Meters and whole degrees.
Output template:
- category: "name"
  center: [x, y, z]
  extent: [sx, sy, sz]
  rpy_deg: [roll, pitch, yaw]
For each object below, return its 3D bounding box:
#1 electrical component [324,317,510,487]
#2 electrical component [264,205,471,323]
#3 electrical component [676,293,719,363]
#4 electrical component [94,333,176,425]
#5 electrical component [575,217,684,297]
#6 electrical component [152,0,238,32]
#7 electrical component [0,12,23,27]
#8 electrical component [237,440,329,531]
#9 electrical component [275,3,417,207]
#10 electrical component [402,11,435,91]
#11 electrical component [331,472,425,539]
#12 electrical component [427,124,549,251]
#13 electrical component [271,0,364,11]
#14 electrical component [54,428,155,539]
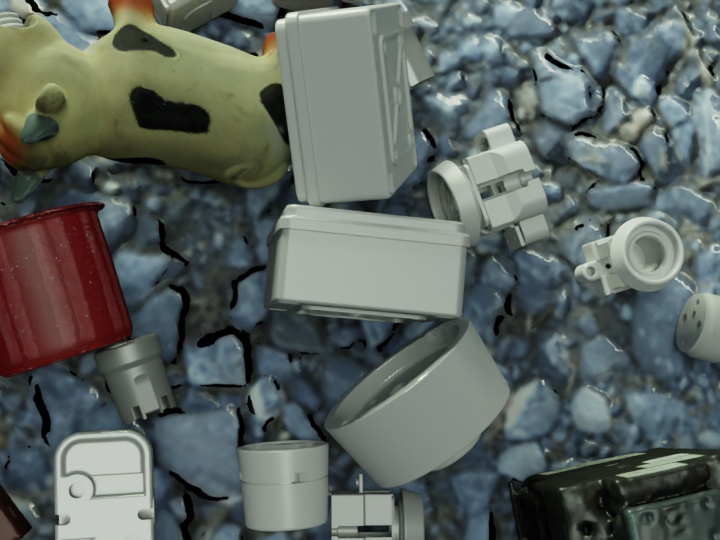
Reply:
- category: "electrical component"
  center: [0.039, 0.085, 0.645]
  extent: [0.108, 0.108, 0.060]
  rpy_deg: [-38, 96, -12]
- category: "electrical component"
  center: [0.000, 0.000, 0.646]
  extent: [0.109, 0.109, 0.056]
  rpy_deg: [6, 85, -9]
- category: "electrical component"
  center: [0.245, 0.042, 0.713]
  extent: [0.055, 0.045, 0.045]
  rpy_deg: [15, 81, -7]
- category: "electrical component"
  center: [-0.135, 0.066, 0.651]
  extent: [0.040, 0.040, 0.046]
  rpy_deg: [-19, 91, -11]
- category: "electrical component"
  center: [0.181, -0.008, 0.703]
  extent: [0.066, 0.055, 0.048]
  rpy_deg: [-16, 86, -11]
- category: "electrical component"
  center: [-0.118, -0.205, 0.675]
  extent: [0.061, 0.062, 0.096]
  rpy_deg: [-32, 89, -12]
- category: "electrical component"
  center: [-0.213, -0.124, 0.659]
  extent: [0.043, 0.043, 0.081]
  rpy_deg: [-33, 89, -12]
- category: "electrical component"
  center: [-0.045, 0.129, 0.650]
  extent: [0.055, 0.055, 0.047]
  rpy_deg: [-3, 87, -10]
- category: "electrical component"
  center: [-0.004, -0.102, 0.641]
  extent: [0.056, 0.108, 0.108]
  rpy_deg: [-3, 104, 13]
- category: "electrical component"
  center: [0.024, -0.139, 0.703]
  extent: [0.040, 0.040, 0.046]
  rpy_deg: [-28, 93, -12]
- category: "electrical component"
  center: [0.010, 0.158, 0.660]
  extent: [0.055, 0.048, 0.066]
  rpy_deg: [0, 83, -2]
- category: "electrical component"
  center: [0.080, -0.048, 0.691]
  extent: [0.057, 0.058, 0.078]
  rpy_deg: [-19, 87, -14]
- category: "electrical component"
  center: [-0.012, -0.192, 0.689]
  extent: [0.077, 0.066, 0.047]
  rpy_deg: [15, 81, -7]
- category: "electrical component"
  center: [-0.148, 0.141, 0.628]
  extent: [0.054, 0.059, 0.095]
  rpy_deg: [-2, 83, -10]
